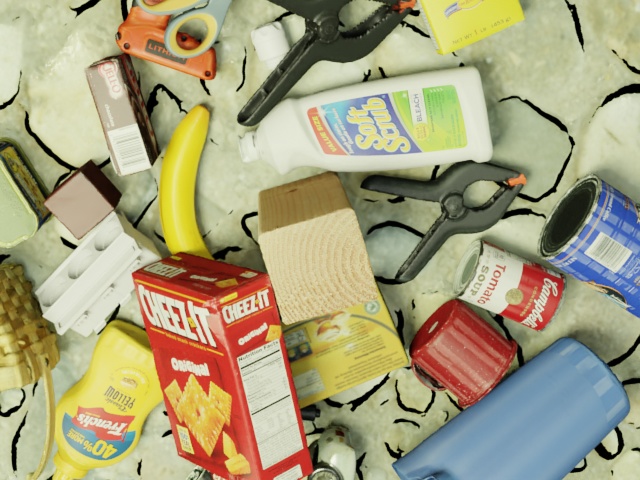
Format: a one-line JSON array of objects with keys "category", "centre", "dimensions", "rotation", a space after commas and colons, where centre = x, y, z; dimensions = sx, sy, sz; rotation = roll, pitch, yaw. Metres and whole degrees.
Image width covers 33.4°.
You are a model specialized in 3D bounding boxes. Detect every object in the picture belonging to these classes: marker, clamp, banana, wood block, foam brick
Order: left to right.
[{"category": "foam brick", "centre": [-0.240, -0.041, 1.087], "dimensions": [0.051, 0.078, 0.053], "rotation": [-39, 102, 5]}, {"category": "banana", "centre": [-0.135, -0.039, 1.116], "dimensions": [0.069, 0.037, 0.198], "rotation": [-14, 106, -18]}, {"category": "marker", "centre": [-0.059, 0.187, 1.179], "dimensions": [0.121, 0.020, 0.020], "rotation": [6, 103, -4]}, {"category": "wood block", "centre": [-0.007, 0.001, 1.041], "dimensions": [0.091, 0.206, 0.090], "rotation": [-16, 104, 1]}, {"category": "clamp", "centre": [-0.003, -0.202, 1.050], "dimensions": [0.209, 0.036, 0.164], "rotation": [-14, 124, -23]}, {"category": "clamp", "centre": [0.129, -0.044, 1.123], "dimensions": [0.171, 0.039, 0.120], "rotation": [-31, 108, -1]}]

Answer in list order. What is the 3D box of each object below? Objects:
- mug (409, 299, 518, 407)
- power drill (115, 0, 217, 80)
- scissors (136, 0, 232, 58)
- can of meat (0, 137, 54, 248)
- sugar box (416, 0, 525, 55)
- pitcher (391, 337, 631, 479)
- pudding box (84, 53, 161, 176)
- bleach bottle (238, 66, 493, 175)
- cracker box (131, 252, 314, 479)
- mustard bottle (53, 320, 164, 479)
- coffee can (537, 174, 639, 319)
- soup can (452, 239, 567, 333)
[{"category": "mug", "centre": [0.143, 0.123, 1.146], "dimensions": [0.081, 0.093, 0.117], "rotation": [40, 135, -6]}, {"category": "power drill", "centre": [-0.113, -0.258, 1.053], "dimensions": [0.184, 0.057, 0.188], "rotation": [17, 100, -7]}, {"category": "scissors", "centre": [-0.074, -0.233, 1.027], "dimensions": [0.201, 0.016, 0.096], "rotation": [-10, 108, -7]}, {"category": "can of meat", "centre": [-0.318, -0.048, 1.079], "dimensions": [0.057, 0.084, 0.102], "rotation": [-29, 103, 3]}, {"category": "sugar box", "centre": [0.128, -0.284, 1.062], "dimensions": [0.093, 0.048, 0.176], "rotation": [-24, 105, 3]}, {"category": "pitcher", "centre": [0.207, 0.220, 1.137], "dimensions": [0.242, 0.149, 0.145], "rotation": [-38, 105, -8]}, {"category": "pudding box", "centre": [-0.195, -0.127, 1.062], "dimensions": [0.039, 0.090, 0.113], "rotation": [-13, 104, 2]}, {"category": "bleach bottle", "centre": [0.043, -0.108, 1.091], "dimensions": [0.251, 0.068, 0.102], "rotation": [-11, 96, 2]}, {"category": "cracker box", "centre": [-0.100, 0.131, 1.057], "dimensions": [0.072, 0.164, 0.214], "rotation": [-24, 111, -34]}, {"category": "mustard bottle", "centre": [-0.233, 0.187, 1.151], "dimensions": [0.096, 0.058, 0.192], "rotation": [31, 100, -16]}, {"category": "coffee can", "centre": [0.314, 0.011, 1.112], "dimensions": [0.140, 0.103, 0.103], "rotation": [31, 100, -9]}, {"category": "soup can", "centre": [0.201, 0.048, 1.134], "dimensions": [0.102, 0.068, 0.068], "rotation": [23, 101, -7]}]
